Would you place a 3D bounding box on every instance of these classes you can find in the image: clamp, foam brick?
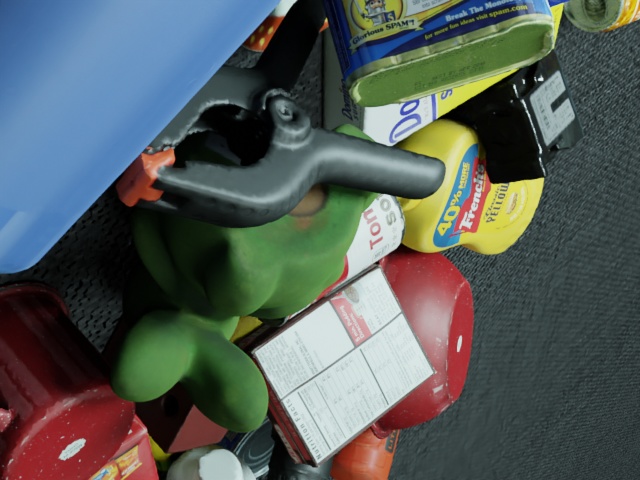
[{"bbox_3d":[-0.025,-0.060,0.497,0.171,0.120,0.039,-14,154,-42],"label":"clamp"},{"bbox_3d":[-0.089,0.084,0.654,0.051,0.078,0.053,2,124,-55],"label":"foam brick"}]

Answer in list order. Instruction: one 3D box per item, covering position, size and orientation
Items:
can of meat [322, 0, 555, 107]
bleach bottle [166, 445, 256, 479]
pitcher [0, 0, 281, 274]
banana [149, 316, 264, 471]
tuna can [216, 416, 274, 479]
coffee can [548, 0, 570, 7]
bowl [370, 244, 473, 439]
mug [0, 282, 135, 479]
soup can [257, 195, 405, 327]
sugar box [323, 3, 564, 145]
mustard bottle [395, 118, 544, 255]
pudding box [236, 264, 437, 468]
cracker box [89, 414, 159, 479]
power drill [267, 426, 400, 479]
[{"bbox_3d":[0.050,-0.116,0.490,0.102,0.084,0.057,-16,166,8],"label":"can of meat"},{"bbox_3d":[-0.071,0.220,0.779,0.068,0.103,0.251,-29,155,-23],"label":"bleach bottle"},{"bbox_3d":[-0.078,-0.109,0.409,0.243,0.145,0.149,-49,139,7],"label":"pitcher"},{"bbox_3d":[-0.069,0.078,0.721,0.198,0.037,0.069,-51,169,7],"label":"banana"},{"bbox_3d":[-0.050,0.148,0.824,0.086,0.034,0.086,-33,147,-25],"label":"tuna can"},{"bbox_3d":[0.148,-0.185,0.560,0.102,0.141,0.103,10,75,-42],"label":"coffee can"},{"bbox_3d":[0.080,0.073,0.808,0.162,0.055,0.162,5,90,-71],"label":"bowl"},{"bbox_3d":[-0.157,0.080,0.554,0.093,0.082,0.117,-51,151,4],"label":"mug"},{"bbox_3d":[-0.004,0.001,0.677,0.102,0.069,0.068,-32,146,-26],"label":"soup can"},{"bbox_3d":[0.081,-0.128,0.666,0.176,0.048,0.093,-35,148,-25],"label":"sugar box"},{"bbox_3d":[0.093,-0.038,0.771,0.191,0.058,0.096,2,114,-53],"label":"mustard bottle"},{"bbox_3d":[0.010,0.080,0.699,0.113,0.039,0.090,-33,103,-24],"label":"pudding box"},{"bbox_3d":[-0.181,0.196,0.669,0.164,0.072,0.214,-33,148,-24],"label":"cracker box"},{"bbox_3d":[0.015,0.134,0.805,0.187,0.057,0.184,59,43,-64],"label":"power drill"}]
